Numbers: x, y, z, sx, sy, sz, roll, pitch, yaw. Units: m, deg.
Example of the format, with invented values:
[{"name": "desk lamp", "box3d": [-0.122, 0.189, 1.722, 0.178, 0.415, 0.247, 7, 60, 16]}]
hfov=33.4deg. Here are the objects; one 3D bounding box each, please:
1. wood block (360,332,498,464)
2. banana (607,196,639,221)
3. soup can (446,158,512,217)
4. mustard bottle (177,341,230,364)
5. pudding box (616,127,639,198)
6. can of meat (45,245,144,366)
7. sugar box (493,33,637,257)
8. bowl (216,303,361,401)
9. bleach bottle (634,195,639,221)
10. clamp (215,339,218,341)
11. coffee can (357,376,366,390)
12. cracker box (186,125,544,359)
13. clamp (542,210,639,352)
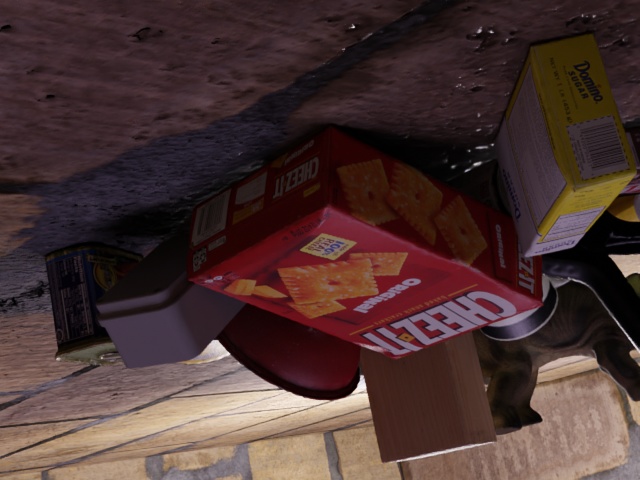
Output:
[{"name": "wood block", "box3d": [0.094, 0.103, 1.031, 0.091, 0.206, 0.090, -18, 165, 25]}, {"name": "banana", "box3d": [0.254, -0.018, 1.050, 0.198, 0.037, 0.069, -24, 132, 31]}, {"name": "soup can", "box3d": [0.126, -0.021, 0.858, 0.068, 0.068, 0.102, 1, 161, -41]}, {"name": "mustard bottle", "box3d": [-0.131, 0.084, 1.080, 0.096, 0.058, 0.191, -10, 166, 0]}, {"name": "pudding box", "box3d": [0.237, -0.059, 0.856, 0.113, 0.039, 0.090, -7, 166, -17]}, {"name": "can of meat", "box3d": [-0.177, 0.054, 0.871, 0.057, 0.084, 0.102, -17, 165, 17]}, {"name": "sugar box", "box3d": [0.155, -0.054, 0.698, 0.048, 0.093, 0.176, -13, 167, 1]}, {"name": "bowl", "box3d": [-0.021, 0.066, 0.938, 0.161, 0.162, 0.055, 4, 125, -48]}, {"name": "bleach bottle", "box3d": [0.407, -0.046, 0.998, 0.250, 0.068, 0.103, -6, 153, -38]}, {"name": "clamp", "box3d": [-0.074, 0.076, 0.974, 0.171, 0.120, 0.039, 17, 115, -25]}, {"name": "coffee can", "box3d": [0.029, 0.130, 1.299, 0.103, 0.103, 0.140, -17, 165, 21]}, {"name": "cracker box", "box3d": [0.034, 0.013, 0.787, 0.213, 0.072, 0.164, 24, 146, -33]}, {"name": "clamp", "box3d": [0.225, 0.014, 0.874, 0.210, 0.164, 0.036, 21, 141, 15]}]
